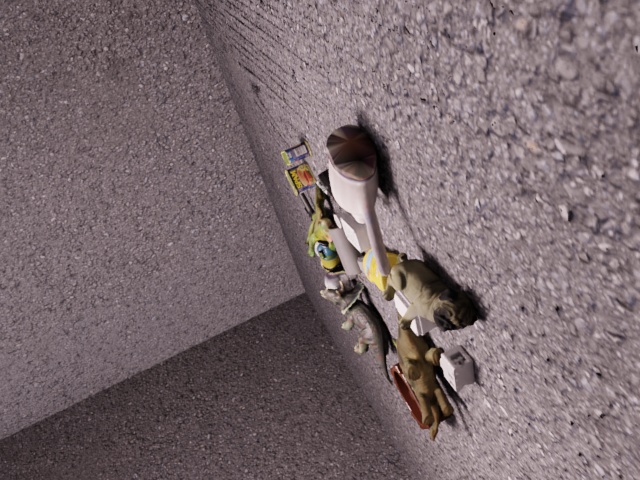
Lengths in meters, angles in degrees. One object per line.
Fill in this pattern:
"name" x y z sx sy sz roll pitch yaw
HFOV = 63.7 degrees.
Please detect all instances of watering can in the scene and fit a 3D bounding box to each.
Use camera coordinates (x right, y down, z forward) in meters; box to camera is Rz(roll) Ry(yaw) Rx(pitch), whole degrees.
"watering can" 0.089 -0.107 1.144 0.219 0.104 0.355 81 168 -58

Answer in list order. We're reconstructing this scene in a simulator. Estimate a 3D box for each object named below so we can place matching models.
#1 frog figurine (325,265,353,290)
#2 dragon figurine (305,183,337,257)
"frog figurine" 0.086 0.190 1.997 0.137 0.124 0.158 6 110 57
"dragon figurine" 0.006 -0.093 1.847 0.419 0.122 0.237 -106 16 -57
